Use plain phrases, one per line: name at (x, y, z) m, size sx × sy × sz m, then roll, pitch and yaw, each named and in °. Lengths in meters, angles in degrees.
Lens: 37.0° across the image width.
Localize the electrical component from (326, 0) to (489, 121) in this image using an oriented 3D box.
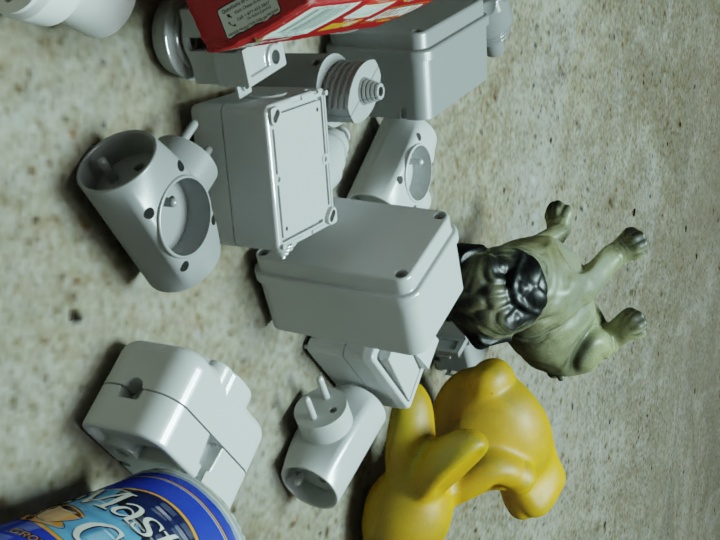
electrical component at (0.035, -0.149, 0.743) m, size 0.113 × 0.078 × 0.057 m, roll -41°, pitch 134°, yaw -51°

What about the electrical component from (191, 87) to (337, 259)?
electrical component at (-0.056, -0.053, 0.613) m, size 0.062 × 0.061 × 0.096 m, roll -32°, pitch 124°, yaw -55°

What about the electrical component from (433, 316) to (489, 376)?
electrical component at (0.082, 0.052, 0.907) m, size 0.081 × 0.042 × 0.063 m, roll -55°, pitch 139°, yaw -41°

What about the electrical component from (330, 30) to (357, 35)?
electrical component at (-0.020, -0.185, 0.675) m, size 0.044 × 0.044 × 0.065 m, roll 7°, pitch 84°, yaw -61°

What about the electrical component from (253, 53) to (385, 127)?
electrical component at (-0.023, -0.107, 0.641) m, size 0.043 × 0.081 × 0.043 m, roll -20°, pitch 113°, yaw -59°

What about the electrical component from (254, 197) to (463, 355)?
electrical component at (0.000, 0.000, 0.673) m, size 0.078 × 0.113 × 0.057 m, roll -55°, pitch 143°, yaw -42°

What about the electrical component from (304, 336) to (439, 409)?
electrical component at (0.009, 0.048, 0.754) m, size 0.096 × 0.061 × 0.061 m, roll 56°, pitch 48°, yaw -50°

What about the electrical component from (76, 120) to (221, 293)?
electrical component at (-0.099, -0.042, 0.555) m, size 0.079 × 0.044 × 0.077 m, roll -64°, pitch 146°, yaw -31°

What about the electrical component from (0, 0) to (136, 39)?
electrical component at (-0.133, -0.129, 0.474) m, size 0.055 × 0.045 × 0.045 m, roll -4°, pitch 99°, yaw -61°

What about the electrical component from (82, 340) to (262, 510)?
electrical component at (-0.096, 0.082, 0.577) m, size 0.059 × 0.054 × 0.095 m, roll -66°, pitch 147°, yaw -28°

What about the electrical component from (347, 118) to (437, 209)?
electrical component at (0.029, -0.060, 0.785) m, size 0.077 × 0.044 × 0.079 m, roll -66°, pitch 147°, yaw -28°

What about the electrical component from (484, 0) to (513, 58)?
electrical component at (0.107, -0.206, 0.897) m, size 0.043 × 0.043 × 0.062 m, roll -64°, pitch 147°, yaw -31°

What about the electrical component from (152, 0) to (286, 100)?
electrical component at (-0.076, -0.124, 0.568) m, size 0.048 × 0.055 × 0.066 m, roll -46°, pitch 134°, yaw -48°

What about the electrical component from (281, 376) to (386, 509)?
electrical component at (-0.022, 0.107, 0.728) m, size 0.077 × 0.043 × 0.079 m, roll -56°, pitch 141°, yaw -40°

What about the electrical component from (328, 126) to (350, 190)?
electrical component at (-0.029, -0.068, 0.682) m, size 0.078 × 0.040 × 0.040 m, roll -52°, pitch 138°, yaw -45°
